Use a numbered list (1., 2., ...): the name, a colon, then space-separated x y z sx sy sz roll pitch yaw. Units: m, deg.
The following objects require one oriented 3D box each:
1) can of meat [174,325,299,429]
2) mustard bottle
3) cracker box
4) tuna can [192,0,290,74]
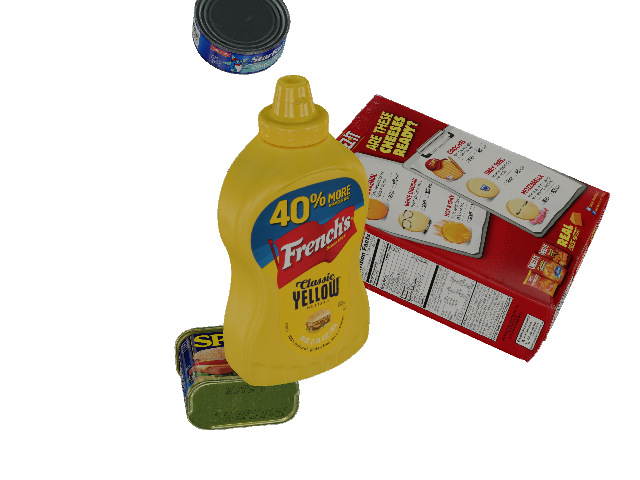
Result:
1. can of meat: -0.073 0.119 0.933 0.102 0.057 0.084 -4 27 -11
2. mustard bottle: -0.015 -0.008 0.651 0.096 0.192 0.058 -16 33 -26
3. cracker box: 0.101 -0.014 0.845 0.214 0.072 0.164 24 42 14
4. tuna can: -0.072 -0.191 0.954 0.086 0.086 0.034 0 -30 -12
